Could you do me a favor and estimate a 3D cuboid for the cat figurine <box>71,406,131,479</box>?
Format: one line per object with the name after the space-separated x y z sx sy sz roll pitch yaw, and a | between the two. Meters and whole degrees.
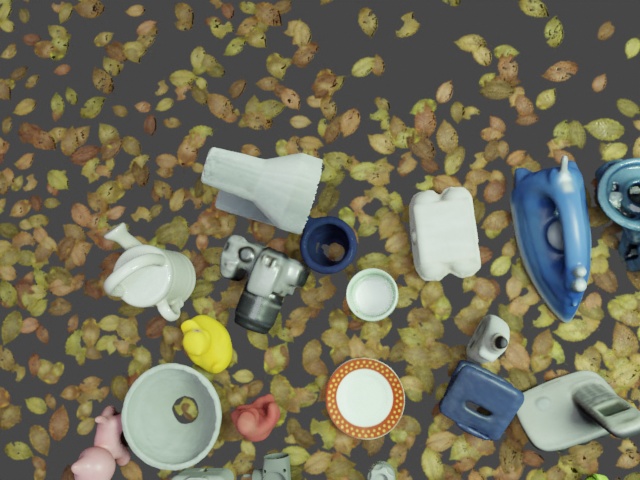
-0.358 0.345 0.933 0.067 0.118 0.128 6 84 8 | cat figurine

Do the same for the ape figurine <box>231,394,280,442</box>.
-0.108 0.290 0.923 0.077 0.092 0.076 10 84 8 | ape figurine

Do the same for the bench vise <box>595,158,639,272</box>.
0.495 -0.041 0.826 0.121 0.220 0.207 -36 80 2 | bench vise

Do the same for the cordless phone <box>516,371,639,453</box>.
0.371 0.256 0.823 0.147 0.185 0.094 -25 81 4 | cordless phone

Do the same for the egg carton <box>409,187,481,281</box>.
0.201 -0.010 0.933 0.107 0.069 0.150 -7 82 6 | egg carton

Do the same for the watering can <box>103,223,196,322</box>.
-0.285 0.054 0.920 0.172 0.194 0.101 34 88 10 | watering can

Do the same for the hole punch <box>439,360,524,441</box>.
0.248 0.252 0.885 0.108 0.091 0.101 25 87 9 | hole punch

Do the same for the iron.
0.374 -0.001 0.875 0.118 0.141 0.258 -9 82 6 | iron

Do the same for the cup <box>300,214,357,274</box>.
0.009 0.003 0.941 0.092 0.095 0.117 -43 80 0 | cup

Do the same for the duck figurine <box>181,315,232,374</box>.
-0.195 0.174 0.950 0.077 0.086 0.104 -33 80 2 | duck figurine

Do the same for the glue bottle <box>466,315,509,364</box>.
0.257 0.151 0.855 0.037 0.173 0.078 30 88 10 | glue bottle

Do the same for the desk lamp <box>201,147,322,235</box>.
-0.089 -0.081 0.903 0.203 0.213 0.118 15 85 9 | desk lamp

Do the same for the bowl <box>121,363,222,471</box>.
-0.235 0.286 0.947 0.167 0.075 0.167 -1 83 7 | bowl

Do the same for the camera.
-0.107 0.076 0.944 0.143 0.101 0.137 21 86 9 | camera
